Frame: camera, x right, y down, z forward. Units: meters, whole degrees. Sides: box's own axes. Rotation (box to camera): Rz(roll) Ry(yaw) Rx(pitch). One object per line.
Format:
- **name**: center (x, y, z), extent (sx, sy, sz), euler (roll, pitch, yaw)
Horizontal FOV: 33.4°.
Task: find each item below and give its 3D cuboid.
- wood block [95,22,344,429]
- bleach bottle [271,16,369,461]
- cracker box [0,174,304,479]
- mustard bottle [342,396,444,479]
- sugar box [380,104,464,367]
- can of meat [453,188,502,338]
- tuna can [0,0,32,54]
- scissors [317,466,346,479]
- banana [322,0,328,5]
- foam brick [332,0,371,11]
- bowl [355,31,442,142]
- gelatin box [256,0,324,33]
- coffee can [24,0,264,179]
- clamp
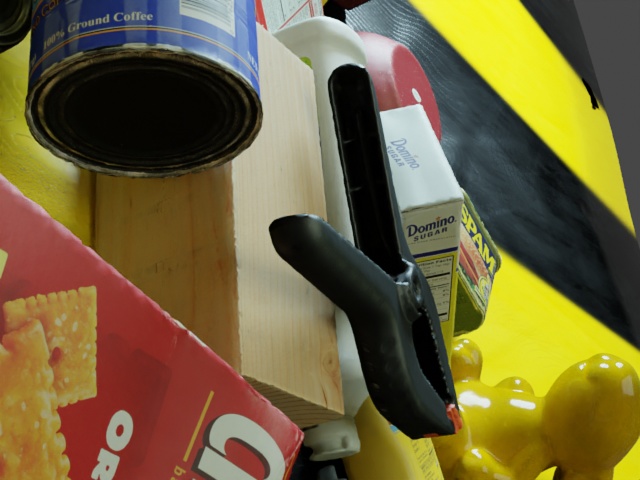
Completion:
- **wood block**: center (-0.055, -0.007, 0.551), extent (0.090, 0.090, 0.206), euler (33, 45, -52)
- **bleach bottle**: center (-0.004, 0.001, 0.629), extent (0.068, 0.103, 0.251), euler (25, 51, -58)
- **cracker box**: center (-0.107, 0.088, 0.353), extent (0.213, 0.072, 0.164), euler (47, 54, -40)
- **mustard bottle**: center (0.037, 0.117, 0.681), extent (0.191, 0.058, 0.096), euler (71, 18, 1)
- **sugar box**: center (0.059, 0.007, 0.710), extent (0.176, 0.048, 0.093), euler (82, -7, -47)
- **can of meat**: center (0.105, 0.018, 0.887), extent (0.102, 0.058, 0.083), euler (58, 31, -23)
- **tuna can**: center (-0.166, -0.119, 0.472), extent (0.086, 0.034, 0.086), euler (42, 38, -45)
- **scissors**: center (0.021, 0.220, 0.622), extent (0.096, 0.016, 0.202), euler (-114, -166, -69)
- **banana**: center (0.000, -0.219, 0.828), extent (0.197, 0.037, 0.070), euler (-58, 165, -47)
- **foam brick**: center (0.027, -0.248, 0.917), extent (0.051, 0.053, 0.078), euler (14, 60, -60)
- **bowl**: center (0.056, -0.109, 0.878), extent (0.162, 0.055, 0.162), euler (43, 37, -45)
- **gelatin box**: center (-0.030, -0.156, 0.723), extent (0.089, 0.030, 0.073), euler (-54, 144, -43)
- **coffee can**: center (-0.080, -0.113, 0.489), extent (0.102, 0.103, 0.140), euler (33, 45, -52)
- **clamp**: center (0.034, 0.019, 0.568), extent (0.164, 0.036, 0.210), euler (-76, 148, -48)
